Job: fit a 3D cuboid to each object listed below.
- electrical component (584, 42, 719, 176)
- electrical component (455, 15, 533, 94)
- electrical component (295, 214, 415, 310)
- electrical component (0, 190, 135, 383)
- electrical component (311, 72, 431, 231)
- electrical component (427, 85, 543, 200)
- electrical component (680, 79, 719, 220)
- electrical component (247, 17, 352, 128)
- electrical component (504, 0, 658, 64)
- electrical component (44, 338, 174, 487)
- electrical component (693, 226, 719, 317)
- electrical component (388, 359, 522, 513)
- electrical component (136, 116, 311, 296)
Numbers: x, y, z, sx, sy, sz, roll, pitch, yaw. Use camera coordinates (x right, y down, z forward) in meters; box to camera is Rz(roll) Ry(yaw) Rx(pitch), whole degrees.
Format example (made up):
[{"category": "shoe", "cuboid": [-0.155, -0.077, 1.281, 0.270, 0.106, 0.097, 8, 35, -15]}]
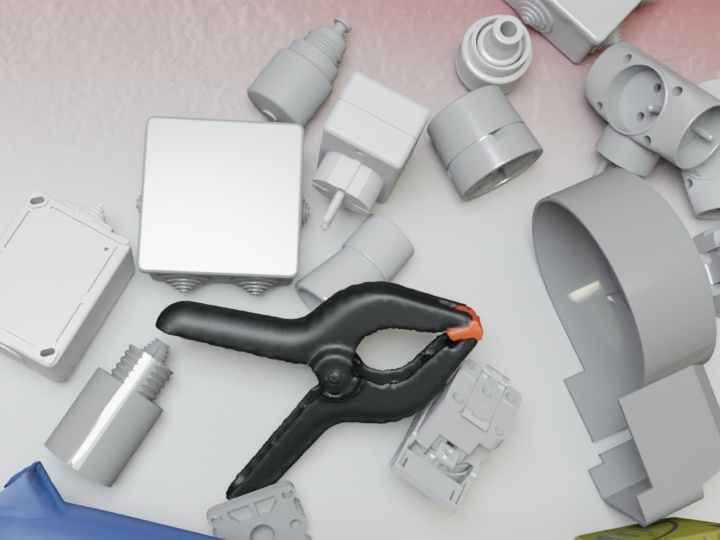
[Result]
[{"category": "electrical component", "cuboid": [0.165, -0.082, 0.637, 0.077, 0.044, 0.079, 47, 120, 38]}, {"category": "electrical component", "cuboid": [0.081, -0.130, 0.636, 0.043, 0.062, 0.043, 1, 80, -5]}, {"category": "electrical component", "cuboid": [0.000, 0.000, 0.618, 0.044, 0.044, 0.065, 41, 75, 3]}, {"category": "electrical component", "cuboid": [-0.168, 0.006, 0.596, 0.062, 0.061, 0.096, 28, 71, 1]}, {"category": "electrical component", "cuboid": [-0.003, -0.057, 0.606, 0.047, 0.083, 0.075, 28, 79, 1]}, {"category": "electrical component", "cuboid": [0.072, -0.075, 0.631, 0.055, 0.055, 0.047, -28, 80, -9]}, {"category": "electrical component", "cuboid": [0.232, -0.075, 0.634, 0.044, 0.079, 0.077, 6, 76, -45]}, {"category": "electrical component", "cuboid": [-0.032, -0.117, 0.636, 0.040, 0.040, 0.078, 36, 79, 2]}, {"category": "electrical component", "cuboid": [0.135, -0.188, 0.658, 0.100, 0.048, 0.099, 43, 79, 3]}, {"category": "electrical component", "cuboid": [-0.132, 0.073, 0.592, 0.043, 0.043, 0.081, 33, 79, 2]}, {"category": "electrical component", "cuboid": [0.231, -0.005, 0.629, 0.078, 0.057, 0.058, -14, 81, -7]}, {"category": "electrical component", "cuboid": [0.054, 0.087, 0.588, 0.042, 0.063, 0.081, 34, 38, 2]}, {"category": "electrical component", "cuboid": [-0.078, -0.037, 0.613, 0.100, 0.048, 0.099, 2, 80, -4]}]
